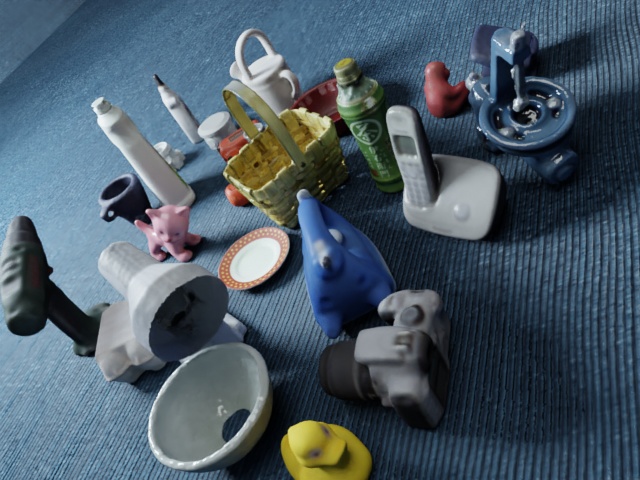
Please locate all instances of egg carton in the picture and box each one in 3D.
[{"bbox_3d":[-0.288,0.147,0.892,0.107,0.070,0.150,-26,40,8],"label":"egg carton"}]

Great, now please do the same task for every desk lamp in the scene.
[{"bbox_3d":[-0.194,0.096,0.767,0.202,0.214,0.118,22,63,45],"label":"desk lamp"}]

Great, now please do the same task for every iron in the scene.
[{"bbox_3d":[0.007,0.003,0.787,0.118,0.142,0.257,-29,39,5],"label":"iron"}]

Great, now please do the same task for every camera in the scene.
[{"bbox_3d":[0.070,0.127,0.649,0.136,0.101,0.143,-8,45,28],"label":"camera"}]

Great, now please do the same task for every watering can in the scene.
[{"bbox_3d":[-0.116,-0.338,1.179,0.172,0.195,0.101,-6,46,29],"label":"watering can"}]

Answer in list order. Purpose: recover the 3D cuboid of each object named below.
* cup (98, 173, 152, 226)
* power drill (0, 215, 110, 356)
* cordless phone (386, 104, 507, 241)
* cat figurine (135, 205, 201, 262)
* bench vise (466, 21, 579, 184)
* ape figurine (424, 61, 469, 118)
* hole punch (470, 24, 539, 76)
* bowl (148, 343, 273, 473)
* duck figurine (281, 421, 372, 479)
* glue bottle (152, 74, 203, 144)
[{"bbox_3d":[-0.387,-0.064,1.155,0.091,0.095,0.118,-7,46,28],"label":"cup"},{"bbox_3d":[-0.441,0.088,0.944,0.075,0.209,0.229,-31,39,3],"label":"power drill"},{"bbox_3d":[0.159,-0.092,0.749,0.147,0.186,0.094,14,58,42],"label":"cordless phone"},{"bbox_3d":[-0.273,-0.021,1.017,0.127,0.118,0.067,-2,48,32],"label":"cat figurine"},{"bbox_3d":[0.244,-0.192,0.768,0.121,0.220,0.206,-43,40,-12],"label":"bench vise"},{"bbox_3d":[0.205,-0.260,0.966,0.076,0.092,0.077,-41,40,-10],"label":"ape figurine"},{"bbox_3d":[0.307,-0.310,0.950,0.100,0.091,0.109,-5,47,30],"label":"hole punch"},{"bbox_3d":[-0.121,0.215,0.706,0.167,0.075,0.167,-18,41,17],"label":"bowl"},{"bbox_3d":[-0.005,0.223,0.611,0.104,0.086,0.077,3,51,36],"label":"duck figurine"},{"bbox_3d":[-0.324,-0.302,1.296,0.037,0.174,0.078,-32,39,1],"label":"glue bottle"}]
